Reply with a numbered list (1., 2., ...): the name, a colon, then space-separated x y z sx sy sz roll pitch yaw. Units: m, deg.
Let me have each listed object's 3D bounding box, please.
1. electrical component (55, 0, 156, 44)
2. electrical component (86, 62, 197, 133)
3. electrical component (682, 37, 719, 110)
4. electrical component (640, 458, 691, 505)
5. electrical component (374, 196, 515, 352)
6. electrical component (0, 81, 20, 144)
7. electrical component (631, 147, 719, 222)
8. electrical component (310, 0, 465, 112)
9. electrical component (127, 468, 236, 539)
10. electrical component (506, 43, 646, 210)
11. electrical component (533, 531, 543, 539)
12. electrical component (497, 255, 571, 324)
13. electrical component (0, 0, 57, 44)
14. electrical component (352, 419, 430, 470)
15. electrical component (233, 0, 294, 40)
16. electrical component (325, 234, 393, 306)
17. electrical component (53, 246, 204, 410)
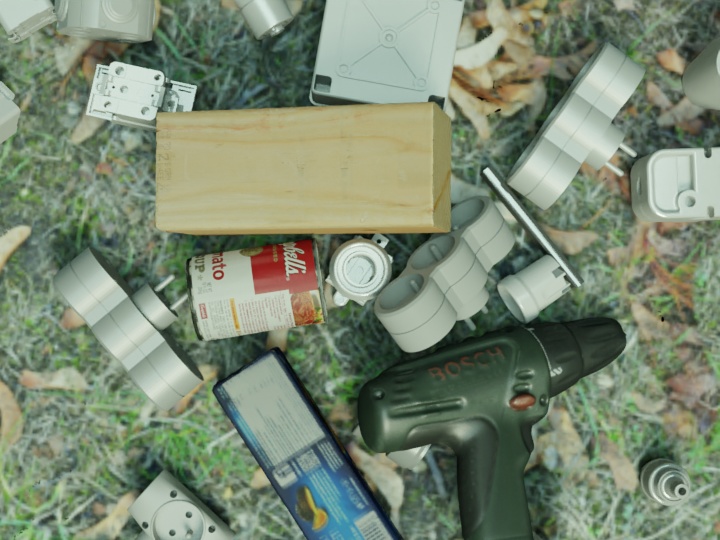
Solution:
1. electrical component: -0.197 -0.207 0.835 0.080 0.080 0.051 5 93 -2
2. electrical component: -0.173 -0.134 0.841 0.081 0.064 0.042 12 89 -2
3. electrical component: 0.304 -0.146 0.849 0.079 0.077 0.043 32 88 -2
4. electrical component: 0.244 0.169 0.847 0.035 0.061 0.035 0 89 -2
5. electrical component: 0.076 0.014 0.833 0.138 0.052 0.073 -50 118 -28
6. electrical component: -0.328 -0.141 0.833 0.121 0.078 0.063 44 58 0
7. electrical component: 0.267 -0.067 0.855 0.095 0.059 0.053 -2 89 -2
8. electrical component: 0.022 -0.177 0.851 0.109 0.056 0.108 10 88 -1
9. electrical component: -0.152 0.211 0.843 0.077 0.044 0.079 43 88 0
10. electrical component: 0.185 -0.105 0.857 0.074 0.052 0.138 35 87 -3
11. electrical component: 0.116 0.252 0.842 0.054 0.059 0.095 45 88 0
12. electrical component: 0.140 0.014 0.860 0.046 0.040 0.040 -33 90 -7
13. electrical component: -0.272 -0.219 0.851 0.081 0.042 0.063 -32 93 -2
14. electrical component: 0.028 0.125 0.850 0.055 0.045 0.045 34 88 -1
15. electrical component: -0.082 -0.217 0.858 0.044 0.044 0.065 -31 94 -2
16. electrical component: 0.000 0.000 0.847 0.048 0.055 0.066 34 88 -1
17. electrical component: -0.168 0.035 0.842 0.074 0.052 0.138 -40 90 -2
